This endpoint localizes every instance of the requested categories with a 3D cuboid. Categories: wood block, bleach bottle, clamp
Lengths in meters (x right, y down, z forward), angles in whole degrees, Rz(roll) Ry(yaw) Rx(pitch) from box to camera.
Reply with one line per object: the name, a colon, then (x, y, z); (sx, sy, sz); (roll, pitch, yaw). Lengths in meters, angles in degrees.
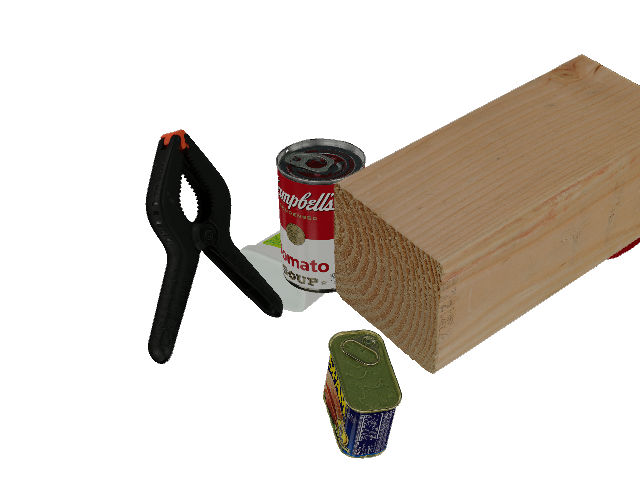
wood block: (0.115, -0.021, 0.644); (0.205, 0.090, 0.091); (-29, 48, -27)
bleach bottle: (0.015, -0.005, 1.298); (0.103, 0.068, 0.250); (20, 37, 29)
clamp: (-0.109, 0.000, 1.016); (0.036, 0.210, 0.164); (-8, 1, 43)

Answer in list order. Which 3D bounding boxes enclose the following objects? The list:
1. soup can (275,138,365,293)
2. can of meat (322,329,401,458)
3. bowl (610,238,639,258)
soup can: (0.001, -0.019, 0.829); (0.068, 0.102, 0.068); (-1, 33, 0)
can of meat: (0.039, 0.155, 1.072); (0.057, 0.084, 0.102); (-5, 45, -13)
bowl: (0.270, -0.021, 1.106); (0.162, 0.055, 0.162); (5, 18, -2)
